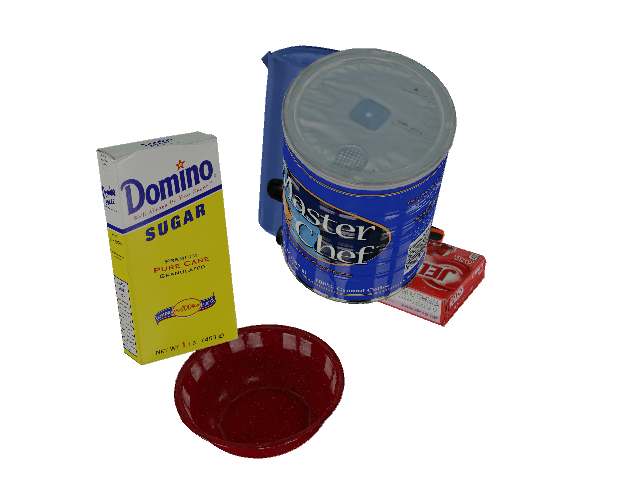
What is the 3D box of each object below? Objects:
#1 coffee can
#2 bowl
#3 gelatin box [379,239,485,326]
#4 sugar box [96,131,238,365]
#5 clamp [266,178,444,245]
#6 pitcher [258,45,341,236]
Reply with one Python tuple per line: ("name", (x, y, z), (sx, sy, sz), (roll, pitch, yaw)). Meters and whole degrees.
("coffee can", (0.026, -0.037, 0.681), (0.103, 0.103, 0.140), (0, -32, -2))
("bowl", (-0.055, 0.153, 1.016), (0.162, 0.055, 0.162), (-4, 38, 3))
("gelatin box", (0.082, 0.028, 0.892), (0.089, 0.030, 0.073), (19, 38, 27))
("sugar box", (-0.124, 0.005, 0.879), (0.093, 0.176, 0.048), (-14, 20, -29))
("clamp", (0.038, -0.013, 1.204), (0.210, 0.036, 0.164), (14, 22, -5))
("pitcher", (-0.006, -0.122, 1.384), (0.144, 0.243, 0.149), (1, 23, -17))
